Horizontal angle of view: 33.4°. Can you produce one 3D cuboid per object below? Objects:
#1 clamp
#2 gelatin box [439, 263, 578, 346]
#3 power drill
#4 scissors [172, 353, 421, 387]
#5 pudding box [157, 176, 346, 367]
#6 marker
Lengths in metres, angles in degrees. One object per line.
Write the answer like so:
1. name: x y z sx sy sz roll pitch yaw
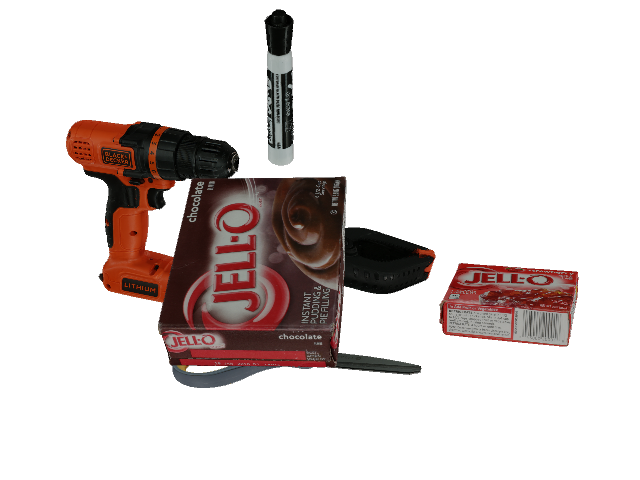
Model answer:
1. clamp: 0.015 0.022 1.023 0.209 0.036 0.164 8 29 -15
2. gelatin box: 0.135 0.043 0.758 0.089 0.030 0.073 5 21 17
3. power drill: -0.164 -0.029 1.085 0.185 0.188 0.057 11 29 21
4. scissors: -0.032 0.099 0.831 0.202 0.016 0.096 13 34 35
5. pudding box: -0.033 0.015 0.575 0.090 0.039 0.113 0 44 6
6. marker: -0.028 -0.104 0.734 0.020 0.121 0.020 0 43 -1
